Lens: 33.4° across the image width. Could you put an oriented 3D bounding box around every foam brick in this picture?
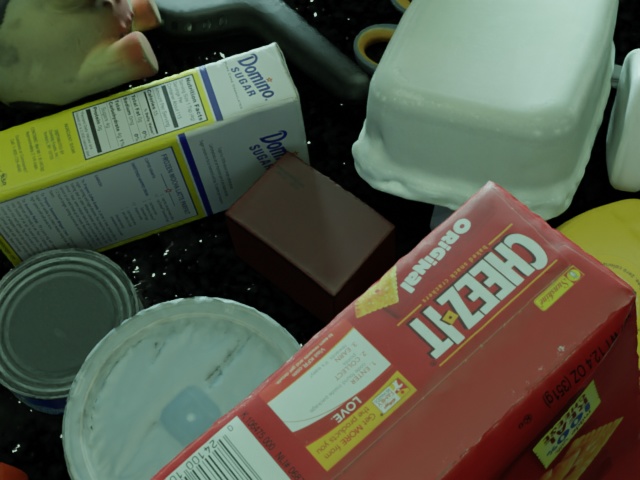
[{"bbox_3d":[-0.004,0.001,0.574,0.078,0.051,0.053,37,71,21],"label":"foam brick"}]

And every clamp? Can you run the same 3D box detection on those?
[{"bbox_3d":[-0.037,-0.167,0.666,0.210,0.036,0.164,15,61,18],"label":"clamp"}]

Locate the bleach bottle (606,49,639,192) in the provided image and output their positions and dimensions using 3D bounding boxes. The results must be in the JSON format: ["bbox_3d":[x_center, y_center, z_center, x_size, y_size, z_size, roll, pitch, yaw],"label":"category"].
[{"bbox_3d":[0.280,-0.044,0.547,0.251,0.068,0.102,11,22,10],"label":"bleach bottle"}]

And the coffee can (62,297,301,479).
[{"bbox_3d":[-0.045,0.100,0.477,0.103,0.140,0.103,-2,63,4],"label":"coffee can"}]

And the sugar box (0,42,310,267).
[{"bbox_3d":[-0.095,-0.041,0.581,0.176,0.093,0.048,-21,65,-6],"label":"sugar box"}]

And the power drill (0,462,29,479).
[{"bbox_3d":[-0.146,0.195,0.459,0.184,0.057,0.188,-31,59,14],"label":"power drill"}]

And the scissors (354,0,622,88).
[{"bbox_3d":[0.122,-0.126,0.646,0.202,0.016,0.096,1,63,6],"label":"scissors"}]

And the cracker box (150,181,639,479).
[{"bbox_3d":[0.042,0.103,0.394,0.164,0.213,0.072,-41,56,-9],"label":"cracker box"}]

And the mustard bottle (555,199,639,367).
[{"bbox_3d":[0.086,0.050,0.535,0.191,0.058,0.096,-17,82,-2],"label":"mustard bottle"}]

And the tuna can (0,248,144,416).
[{"bbox_3d":[-0.135,0.049,0.571,0.086,0.034,0.086,-2,63,4],"label":"tuna can"}]
